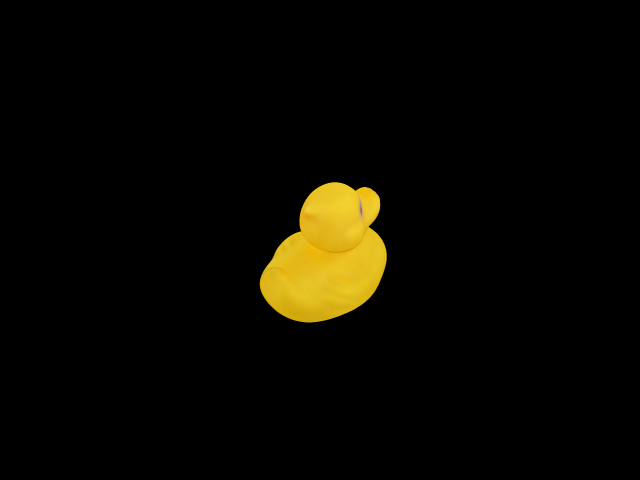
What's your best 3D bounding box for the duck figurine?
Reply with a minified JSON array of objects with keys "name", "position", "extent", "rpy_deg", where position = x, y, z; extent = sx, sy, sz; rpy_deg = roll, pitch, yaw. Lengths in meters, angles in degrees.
[{"name":"duck figurine","position":[0.004,0.001,0.400],"extent":[0.105,0.086,0.077],"rpy_deg":[-32,54,-27]}]
